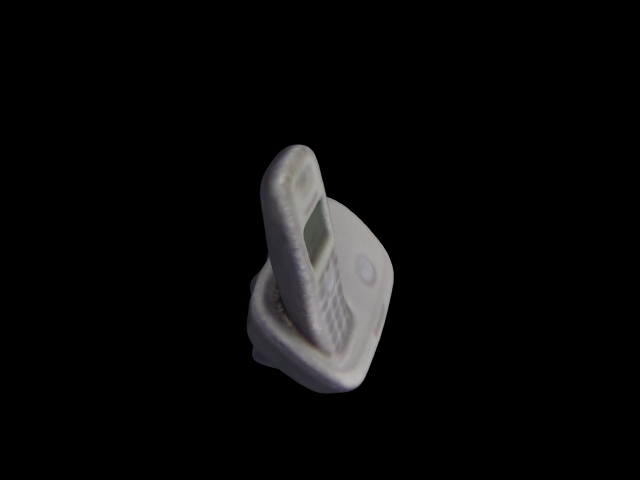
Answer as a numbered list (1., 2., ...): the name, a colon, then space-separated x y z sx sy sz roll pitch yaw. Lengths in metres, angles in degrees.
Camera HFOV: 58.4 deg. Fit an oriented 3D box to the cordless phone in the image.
1. cordless phone: 0.004 0.001 0.400 0.094 0.185 0.147 10 43 11
